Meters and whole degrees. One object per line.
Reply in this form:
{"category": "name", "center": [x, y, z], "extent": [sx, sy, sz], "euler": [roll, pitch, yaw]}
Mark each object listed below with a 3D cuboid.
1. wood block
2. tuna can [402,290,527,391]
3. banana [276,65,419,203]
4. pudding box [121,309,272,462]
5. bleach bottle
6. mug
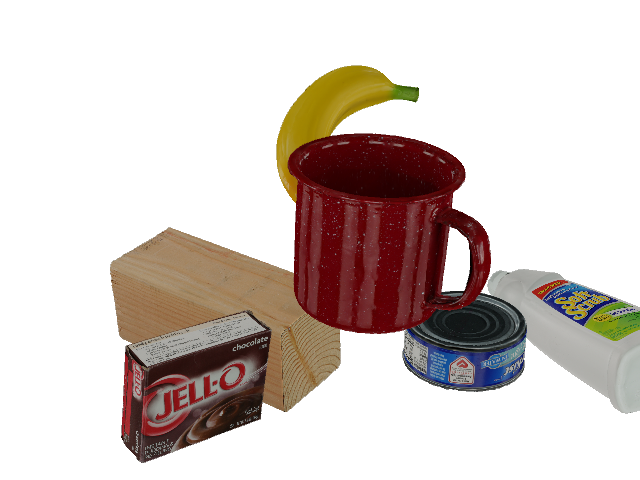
{"category": "wood block", "center": [-0.091, 0.071, 1.009], "extent": [0.206, 0.091, 0.090], "euler": [19, 36, 31]}
{"category": "tuna can", "center": [0.101, 0.068, 0.746], "extent": [0.086, 0.034, 0.086], "euler": [0, 25, 0]}
{"category": "banana", "center": [0.009, -0.091, 0.817], "extent": [0.070, 0.037, 0.197], "euler": [20, 41, 20]}
{"category": "pudding box", "center": [-0.095, 0.110, 0.818], "extent": [0.113, 0.090, 0.039], "euler": [-17, 39, -36]}
{"category": "bleach bottle", "center": [0.243, 0.082, 1.045], "extent": [0.102, 0.068, 0.251], "euler": [-16, 22, -24]}
{"category": "mug", "center": [0.037, 0.000, 0.566], "extent": [0.117, 0.081, 0.093], "euler": [19, 30, 30]}
